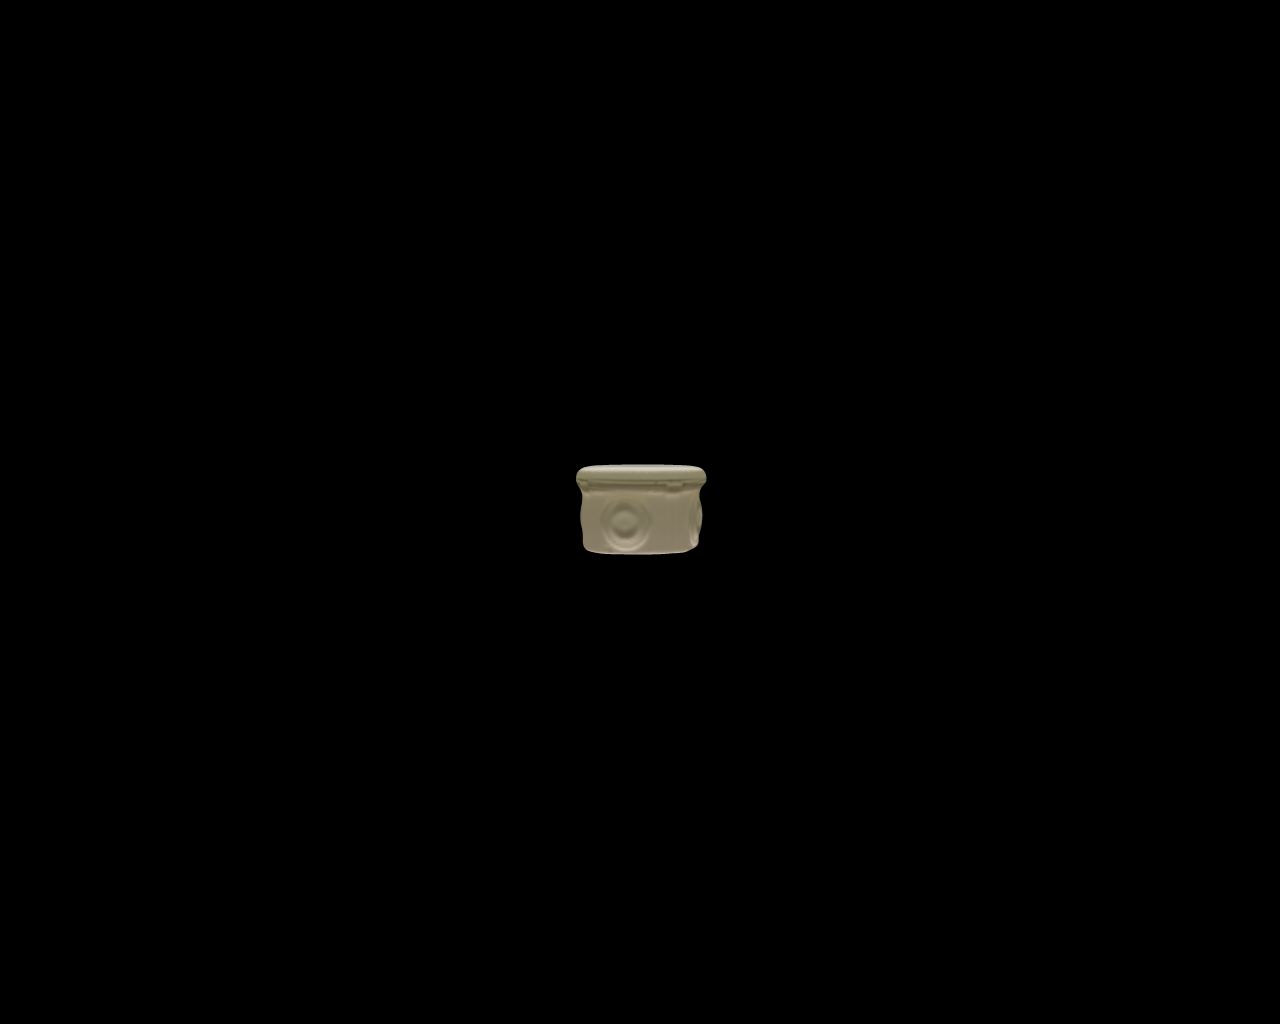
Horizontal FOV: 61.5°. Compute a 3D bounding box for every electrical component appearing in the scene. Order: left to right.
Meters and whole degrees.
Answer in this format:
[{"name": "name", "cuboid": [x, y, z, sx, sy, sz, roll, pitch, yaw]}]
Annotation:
[{"name": "electrical component", "cuboid": [0.001, -0.003, 0.650, 0.080, 0.051, 0.080, 0, 4, 0]}]
